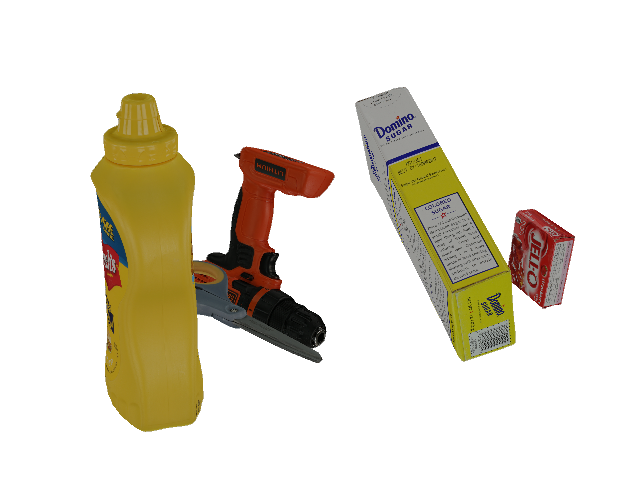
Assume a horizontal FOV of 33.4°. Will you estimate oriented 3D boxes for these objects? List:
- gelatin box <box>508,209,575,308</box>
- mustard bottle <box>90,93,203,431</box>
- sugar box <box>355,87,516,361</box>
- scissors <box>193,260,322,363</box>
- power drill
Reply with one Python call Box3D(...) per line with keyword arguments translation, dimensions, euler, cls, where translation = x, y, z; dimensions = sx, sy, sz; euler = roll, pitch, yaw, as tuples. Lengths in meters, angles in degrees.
Box3D(translation=(0.244, 0.019, 1.195), dimensions=(0.030, 0.089, 0.073), euler=(-10, 31, -24), cls="gelatin box")
Box3D(translation=(-0.101, 0.008, 0.623), dimensions=(0.058, 0.192, 0.096), euler=(-6, 26, -16), cls="mustard bottle")
Box3D(translation=(0.078, -0.014, 0.728), dimensions=(0.048, 0.176, 0.093), euler=(-19, -36, -2), cls="sugar box")
Box3D(translation=(-0.070, 0.054, 0.902), dimensions=(0.202, 0.016, 0.096), euler=(15, 26, 22), cls="scissors")
Box3D(translation=(-0.049, 0.006, 1.129), dimensions=(0.185, 0.188, 0.057), euler=(23, 8, 33), cls="power drill")
